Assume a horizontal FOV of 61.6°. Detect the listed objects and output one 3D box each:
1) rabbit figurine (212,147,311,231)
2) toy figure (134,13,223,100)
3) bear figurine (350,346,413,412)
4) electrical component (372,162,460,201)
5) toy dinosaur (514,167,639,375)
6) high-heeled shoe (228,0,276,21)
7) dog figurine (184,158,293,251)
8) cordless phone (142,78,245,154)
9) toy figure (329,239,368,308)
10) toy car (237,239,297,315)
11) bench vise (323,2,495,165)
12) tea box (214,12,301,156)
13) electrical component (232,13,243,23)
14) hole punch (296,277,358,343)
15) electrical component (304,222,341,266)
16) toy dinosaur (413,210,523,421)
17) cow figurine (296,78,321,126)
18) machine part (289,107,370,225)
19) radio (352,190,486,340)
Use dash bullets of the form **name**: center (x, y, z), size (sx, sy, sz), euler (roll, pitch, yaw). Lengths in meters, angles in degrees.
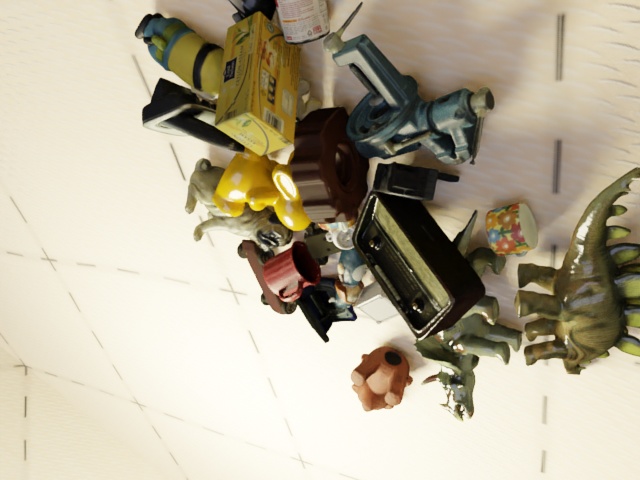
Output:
- **rabbit figurine**: center (-0.076, -0.093, 0.938), size (0.173, 0.122, 0.162), euler (40, 131, -3)
- **toy figure**: center (-0.215, -0.300, 0.868), size (0.180, 0.082, 0.089), euler (42, 156, 5)
- **bear figurine**: center (0.119, 0.321, 1.161), size (0.120, 0.132, 0.195), euler (30, 131, 12)
- **electrical component**: center (0.147, -0.086, 0.812), size (0.119, 0.047, 0.075), euler (11, -176, -17)
- **toy dinosaur**: center (0.391, 0.079, 0.786), size (0.199, 0.105, 0.470), euler (-4, 138, 22)
- **high-heeled shoe**: center (-0.152, -0.415, 0.765), size (0.249, 0.086, 0.145), euler (48, 170, 13)
- **dog figurine**: center (-0.145, -0.069, 1.030), size (0.191, 0.121, 0.172), euler (4, 133, 12)
- **cordless phone**: center (-0.188, -0.189, 0.902), size (0.184, 0.146, 0.088), euler (28, 101, 16)
- **toy figure**: center (0.056, 0.071, 1.017), size (0.064, 0.058, 0.154), euler (1, 121, -11)
- **toy car**: center (-0.110, 0.077, 1.150), size (0.089, 0.053, 0.201), euler (15, 135, 47)
- **bench vise**: center (0.104, -0.189, 0.721), size (0.240, 0.129, 0.224), euler (41, 159, -31)
- **tea box**: center (-0.085, -0.219, 0.761), size (0.068, 0.169, 0.098), euler (-13, 152, 34)
- **electrical component**: center (-0.117, -0.307, 0.846), size (0.063, 0.021, 0.094), euler (-14, 120, 39)
- **hole punch**: center (0.005, 0.135, 1.113), size (0.142, 0.092, 0.116), euler (58, 167, -21)
- **electrical component**: center (-0.001, -0.002, 1.021), size (0.078, 0.045, 0.102), euler (-23, 118, 12)
- **toy dinosaur**: center (0.231, 0.120, 0.930), size (0.192, 0.131, 0.404), euler (-2, 118, 33)
- **cow figurine**: center (-0.090, -0.200, 0.868), size (0.168, 0.098, 0.068), euler (-2, 131, 34)
- **machine part**: center (0.021, -0.114, 0.820), size (0.056, 0.179, 0.179), euler (-1, 125, 29)
- **radio**: center (0.145, 0.034, 0.852), size (0.230, 0.073, 0.131), euler (59, 145, 30)
